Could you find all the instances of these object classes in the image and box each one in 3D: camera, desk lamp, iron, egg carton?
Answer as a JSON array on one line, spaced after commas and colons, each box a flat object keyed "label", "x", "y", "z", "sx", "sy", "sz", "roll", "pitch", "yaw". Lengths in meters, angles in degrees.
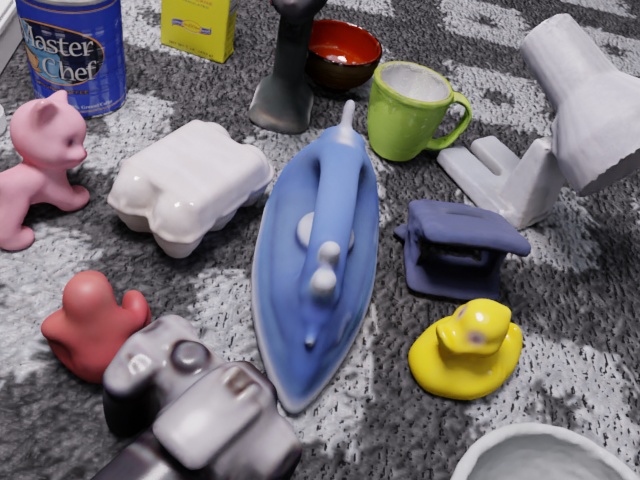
[{"label": "camera", "x": -0.101, "y": 0.134, "z": 0.371, "sx": 0.143, "sy": 0.101, "sz": 0.137, "roll": 37, "pitch": 50, "yaw": 18}, {"label": "desk lamp", "x": 0.246, "y": -0.109, "z": 0.605, "sx": 0.118, "sy": 0.213, "sz": 0.202, "roll": -19, "pitch": 56, "yaw": -28}, {"label": "iron", "x": 0.005, "y": 0.002, "z": 0.491, "sx": 0.118, "sy": 0.141, "sz": 0.258, "roll": 11, "pitch": 47, "yaw": -5}, {"label": "egg carton", "x": -0.122, "y": -0.054, "z": 0.556, "sx": 0.107, "sy": 0.069, "sz": 0.150, "roll": 32, "pitch": 49, "yaw": 14}]

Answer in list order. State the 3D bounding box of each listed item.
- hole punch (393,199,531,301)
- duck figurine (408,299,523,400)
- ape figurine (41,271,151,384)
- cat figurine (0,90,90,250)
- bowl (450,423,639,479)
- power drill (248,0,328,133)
[{"label": "hole punch", "x": 0.137, "y": -0.004, "z": 0.566, "sx": 0.109, "sy": 0.091, "sz": 0.101, "roll": 8, "pitch": 47, "yaw": -8}, {"label": "duck figurine", "x": 0.134, "y": 0.084, "z": 0.489, "sx": 0.105, "sy": 0.086, "sz": 0.077, "roll": -8, "pitch": 51, "yaw": -21}, {"label": "ape figurine", "x": -0.167, "y": 0.058, "z": 0.428, "sx": 0.078, "sy": 0.092, "sz": 0.076, "roll": -1, "pitch": 49, "yaw": -15}, {"label": "cat figurine", "x": -0.254, "y": -0.074, "z": 0.506, "sx": 0.067, "sy": 0.118, "sz": 0.128, "roll": 28, "pitch": 48, "yaw": 11}, {"label": "bowl", "x": 0.151, "y": 0.216, "z": 0.383, "sx": 0.167, "sy": 0.075, "sz": 0.167, "roll": 8, "pitch": 47, "yaw": -8}, {"label": "power drill", "x": -0.029, "y": -0.232, "z": 0.646, "sx": 0.075, "sy": 0.208, "sz": 0.229, "roll": 11, "pitch": 47, "yaw": -5}]
